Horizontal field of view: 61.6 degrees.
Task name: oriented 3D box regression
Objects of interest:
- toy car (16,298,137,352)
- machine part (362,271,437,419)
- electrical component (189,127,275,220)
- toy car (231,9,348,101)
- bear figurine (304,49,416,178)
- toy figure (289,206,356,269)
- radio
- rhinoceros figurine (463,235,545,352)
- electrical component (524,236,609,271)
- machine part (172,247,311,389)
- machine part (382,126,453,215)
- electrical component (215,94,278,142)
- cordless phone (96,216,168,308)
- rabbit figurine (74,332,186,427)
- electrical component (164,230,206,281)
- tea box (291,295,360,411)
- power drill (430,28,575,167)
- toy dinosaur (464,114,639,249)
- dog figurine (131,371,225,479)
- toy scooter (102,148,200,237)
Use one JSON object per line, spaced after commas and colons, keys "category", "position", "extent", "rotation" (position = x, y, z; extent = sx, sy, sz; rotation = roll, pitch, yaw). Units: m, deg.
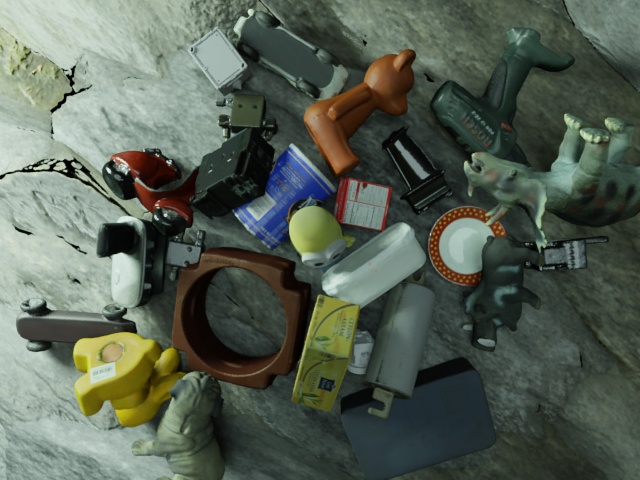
{"category": "toy car", "position": [-0.402, 0.144, 0.895], "extent": [0.202, 0.053, 0.089], "rotation": [2, 107, 1]}
{"category": "machine part", "position": [0.126, 0.154, 0.835], "extent": [0.079, 0.079, 0.243], "rotation": [18, 68, 1]}
{"category": "electrical component", "position": [-0.133, -0.109, 0.829], "extent": [0.115, 0.134, 0.058], "rotation": [-22, 132, 27]}
{"category": "toy car", "position": [-0.050, -0.297, 0.870], "extent": [0.202, 0.056, 0.073], "rotation": [32, 98, 2]}
{"category": "bear figurine", "position": [0.078, -0.198, 0.839], "extent": [0.196, 0.120, 0.132], "rotation": [-29, 94, -3]}
{"category": "toy figure", "position": [-0.005, 0.000, 0.814], "extent": [0.089, 0.180, 0.082], "rotation": [42, 91, 3]}
{"category": "radio", "position": [0.158, 0.291, 0.870], "extent": [0.230, 0.073, 0.131], "rotation": [-19, 92, 4]}
{"category": "rhinoceros figurine", "position": [0.281, 0.086, 0.842], "extent": [0.112, 0.073, 0.190], "rotation": [-2, 110, -16]}
{"category": "electrical component", "position": [0.393, 0.021, 0.854], "extent": [0.119, 0.075, 0.047], "rotation": [-4, 92, -1]}
{"category": "machine part", "position": [-0.122, 0.119, 0.851], "extent": [0.202, 0.087, 0.200], "rotation": [11, 100, 13]}
{"category": "machine part", "position": [0.152, -0.115, 0.876], "extent": [0.084, 0.039, 0.139], "rotation": [-30, 92, 8]}
{"category": "electrical component", "position": [-0.121, -0.195, 0.882], "extent": [0.102, 0.045, 0.078], "rotation": [-2, 68, 0]}
{"category": "cordless phone", "position": [-0.302, 0.037, 0.824], "extent": [0.089, 0.184, 0.146], "rotation": [5, 92, -3]}
{"category": "rabbit figurine", "position": [-0.298, 0.228, 0.864], "extent": [0.162, 0.122, 0.173], "rotation": [-20, 130, -22]}
{"category": "electrical component", "position": [-0.225, 0.025, 0.901], "extent": [0.063, 0.021, 0.094], "rotation": [12, 92, 1]}
{"category": "tea box", "position": [0.007, 0.175, 0.816], "extent": [0.068, 0.169, 0.098], "rotation": [14, 48, 3]}
{"category": "power drill", "position": [0.306, -0.209, 0.852], "extent": [0.232, 0.086, 0.207], "rotation": [33, 99, -7]}
{"category": "toy dinosaur", "position": [0.425, -0.082, 0.815], "extent": [0.405, 0.131, 0.192], "rotation": [1, 120, -20]}
{"category": "dog figurine", "position": [-0.181, 0.303, 0.816], "extent": [0.172, 0.121, 0.190], "rotation": [41, 128, -1]}
{"category": "toy scooter", "position": [-0.249, -0.094, 0.867], "extent": [0.184, 0.075, 0.135], "rotation": [39, 60, 16]}
